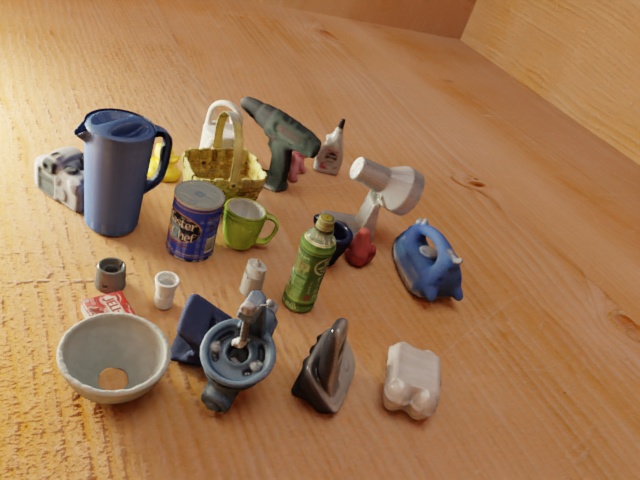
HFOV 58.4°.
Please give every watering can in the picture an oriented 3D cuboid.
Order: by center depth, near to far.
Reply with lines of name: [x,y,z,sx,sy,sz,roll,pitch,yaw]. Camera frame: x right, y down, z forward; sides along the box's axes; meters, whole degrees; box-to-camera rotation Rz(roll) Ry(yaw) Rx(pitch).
watering can: [-0.253,-0.273,1.476,0.101,0.194,0.172,10,35,-14]

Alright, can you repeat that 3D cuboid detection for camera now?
camera: [-0.524,-0.149,1.249,0.143,0.101,0.137,31,35,15]

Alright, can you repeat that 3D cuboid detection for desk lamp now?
desk lamp: [0.129,-0.099,1.410,0.204,0.213,0.117,8,36,-17]

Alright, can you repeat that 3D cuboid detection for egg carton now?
egg carton: [0.171,0.259,1.063,0.107,0.069,0.150,19,34,-1]

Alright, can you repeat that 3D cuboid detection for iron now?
iron: [0.255,0.027,1.364,0.119,0.141,0.257,1,38,-25]

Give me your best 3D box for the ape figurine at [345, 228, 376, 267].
ape figurine: [0.098,0.011,1.351,0.077,0.092,0.076,24,34,7]

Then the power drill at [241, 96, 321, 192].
power drill: [-0.119,-0.240,1.485,0.229,0.208,0.076,22,34,3]

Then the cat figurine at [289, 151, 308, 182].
cat figurine: [-0.062,-0.242,1.598,0.067,0.118,0.128,23,34,5]

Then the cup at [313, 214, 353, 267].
cup: [0.012,0.005,1.313,0.092,0.095,0.117,-12,45,-38]

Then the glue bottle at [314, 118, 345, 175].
glue bottle: [0.040,-0.270,1.640,0.078,0.173,0.037,9,35,-15]

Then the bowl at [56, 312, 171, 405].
bowl: [-0.321,0.196,0.895,0.167,0.075,0.167,14,35,-9]

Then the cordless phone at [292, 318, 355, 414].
cordless phone: [0.029,0.191,0.983,0.094,0.185,0.148,23,34,5]

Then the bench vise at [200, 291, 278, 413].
bench vise: [-0.124,0.145,0.937,0.121,0.220,0.207,14,34,-8]

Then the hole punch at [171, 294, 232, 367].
hole punch: [-0.198,0.158,0.996,0.101,0.091,0.108,15,34,-7]

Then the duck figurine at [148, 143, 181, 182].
duck figurine: [-0.388,-0.198,1.399,0.104,0.086,0.077,20,34,0]
